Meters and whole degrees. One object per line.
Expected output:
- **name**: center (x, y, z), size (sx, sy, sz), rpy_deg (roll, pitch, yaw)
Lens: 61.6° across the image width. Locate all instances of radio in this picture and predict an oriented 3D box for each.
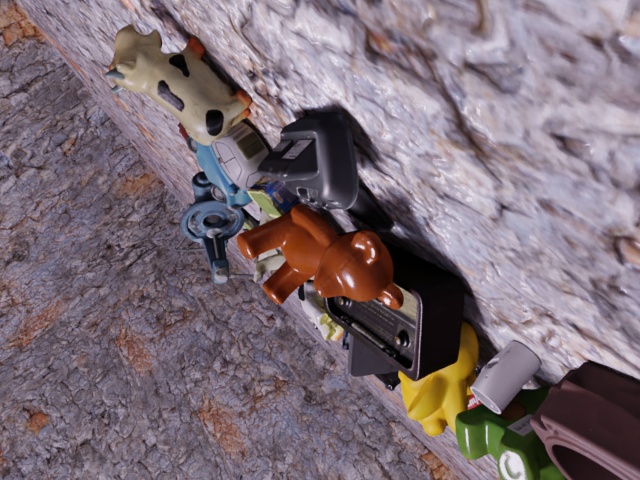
- **radio**: center (0.086, 0.079, 0.718), size (0.230, 0.073, 0.131), rpy_deg (31, 129, 55)

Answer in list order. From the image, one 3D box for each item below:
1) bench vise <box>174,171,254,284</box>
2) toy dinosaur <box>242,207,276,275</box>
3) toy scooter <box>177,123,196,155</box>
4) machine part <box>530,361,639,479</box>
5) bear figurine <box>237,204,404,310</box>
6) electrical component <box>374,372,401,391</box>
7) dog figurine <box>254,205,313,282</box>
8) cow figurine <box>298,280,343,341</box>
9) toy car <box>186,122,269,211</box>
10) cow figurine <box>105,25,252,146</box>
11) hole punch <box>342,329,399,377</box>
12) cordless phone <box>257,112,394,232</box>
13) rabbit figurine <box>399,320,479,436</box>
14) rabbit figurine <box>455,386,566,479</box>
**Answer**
- **bench vise**: center (-0.206, -0.004, 1.041), size (0.223, 0.129, 0.241), rpy_deg (108, 151, -45)
- **toy dinosaur**: center (-0.085, -0.006, 1.089), size (0.198, 0.105, 0.471), rpy_deg (51, 157, -3)
- **toy scooter**: center (-0.205, -0.184, 0.983), size (0.135, 0.075, 0.184), rpy_deg (51, 172, -15)
- **machine part**: center (0.316, 0.225, 0.503), size (0.200, 0.087, 0.202), rpy_deg (51, 169, -24)
- **bear figurine**: center (0.001, 0.033, 0.653), size (0.196, 0.132, 0.120), rpy_deg (37, 157, 56)
- **electrical component**: center (0.121, 0.195, 1.007), size (0.134, 0.115, 0.058), rpy_deg (44, 166, 0)
- **dog figurine**: center (-0.002, -0.003, 0.862), size (0.121, 0.191, 0.172), rpy_deg (-88, 5, -58)
- **cow figurine**: center (0.005, 0.131, 1.005), size (0.098, 0.068, 0.167), rpy_deg (43, 166, 28)
- **toy car**: center (-0.130, -0.134, 0.853), size (0.103, 0.109, 0.161), rpy_deg (-8, 117, 48)
- **cow figurine**: center (-0.203, -0.213, 0.742), size (0.195, 0.127, 0.085), rpy_deg (45, 165, -8)
- **hole punch**: center (0.093, 0.150, 0.874), size (0.092, 0.116, 0.142), rpy_deg (-122, 33, -66)
- **cordless phone**: center (0.031, -0.057, 0.618), size (0.184, 0.088, 0.147), rpy_deg (39, 173, -23)
- **rabbit figurine**: center (0.167, 0.186, 0.752), size (0.122, 0.162, 0.173), rpy_deg (19, 134, 8)
- **rabbit figurine**: center (0.261, 0.275, 0.666), size (0.121, 0.159, 0.170), rpy_deg (3, 113, 56)
